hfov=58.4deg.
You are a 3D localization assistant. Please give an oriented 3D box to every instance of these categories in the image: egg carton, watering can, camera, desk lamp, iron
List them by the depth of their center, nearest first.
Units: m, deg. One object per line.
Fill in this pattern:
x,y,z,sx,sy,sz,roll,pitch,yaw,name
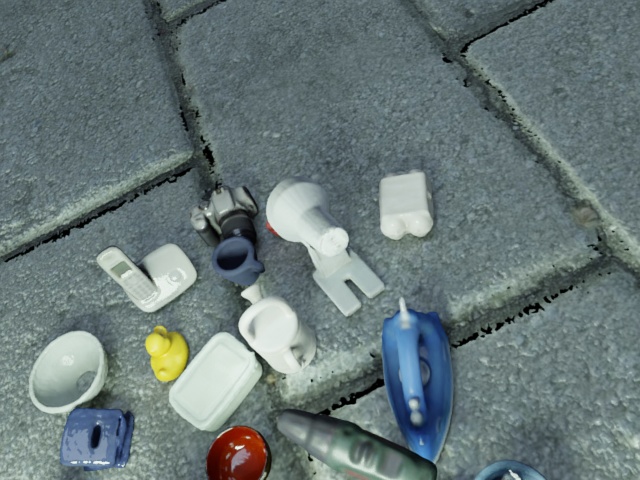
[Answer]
0.153,0.223,0.919,0.118,0.142,0.258,-10,56,13,iron
-0.086,0.153,1.012,0.172,0.194,0.101,28,72,31,watering can
0.010,0.004,1.061,0.118,0.214,0.202,-38,55,-7,desk lamp
0.172,-0.072,1.141,0.107,0.070,0.150,-8,57,14,egg carton
-0.201,-0.038,1.228,0.143,0.101,0.136,-27,54,2,camera

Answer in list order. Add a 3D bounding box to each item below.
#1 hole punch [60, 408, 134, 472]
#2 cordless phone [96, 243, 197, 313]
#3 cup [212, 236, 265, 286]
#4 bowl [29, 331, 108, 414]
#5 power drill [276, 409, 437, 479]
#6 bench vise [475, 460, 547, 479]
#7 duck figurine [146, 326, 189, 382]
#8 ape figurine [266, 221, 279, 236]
-0.408,0.363,1.054,0.101,0.091,0.108,-11,56,13,hole punch
-0.353,0.054,1.171,0.147,0.185,0.094,-38,55,-6,cordless phone
-0.148,0.055,1.156,0.117,0.095,0.092,17,66,27,cup
-0.488,0.272,1.149,0.167,0.075,0.167,-9,57,14,bowl
0.063,0.325,0.845,0.228,0.209,0.076,13,64,25,power drill
0.225,0.368,0.755,0.207,0.220,0.121,-29,54,0,bench vise
-0.306,0.217,1.114,0.077,0.086,0.104,-13,56,11,duck figurine
-0.082,-0.050,1.201,0.078,0.092,0.076,-28,54,1,ape figurine
